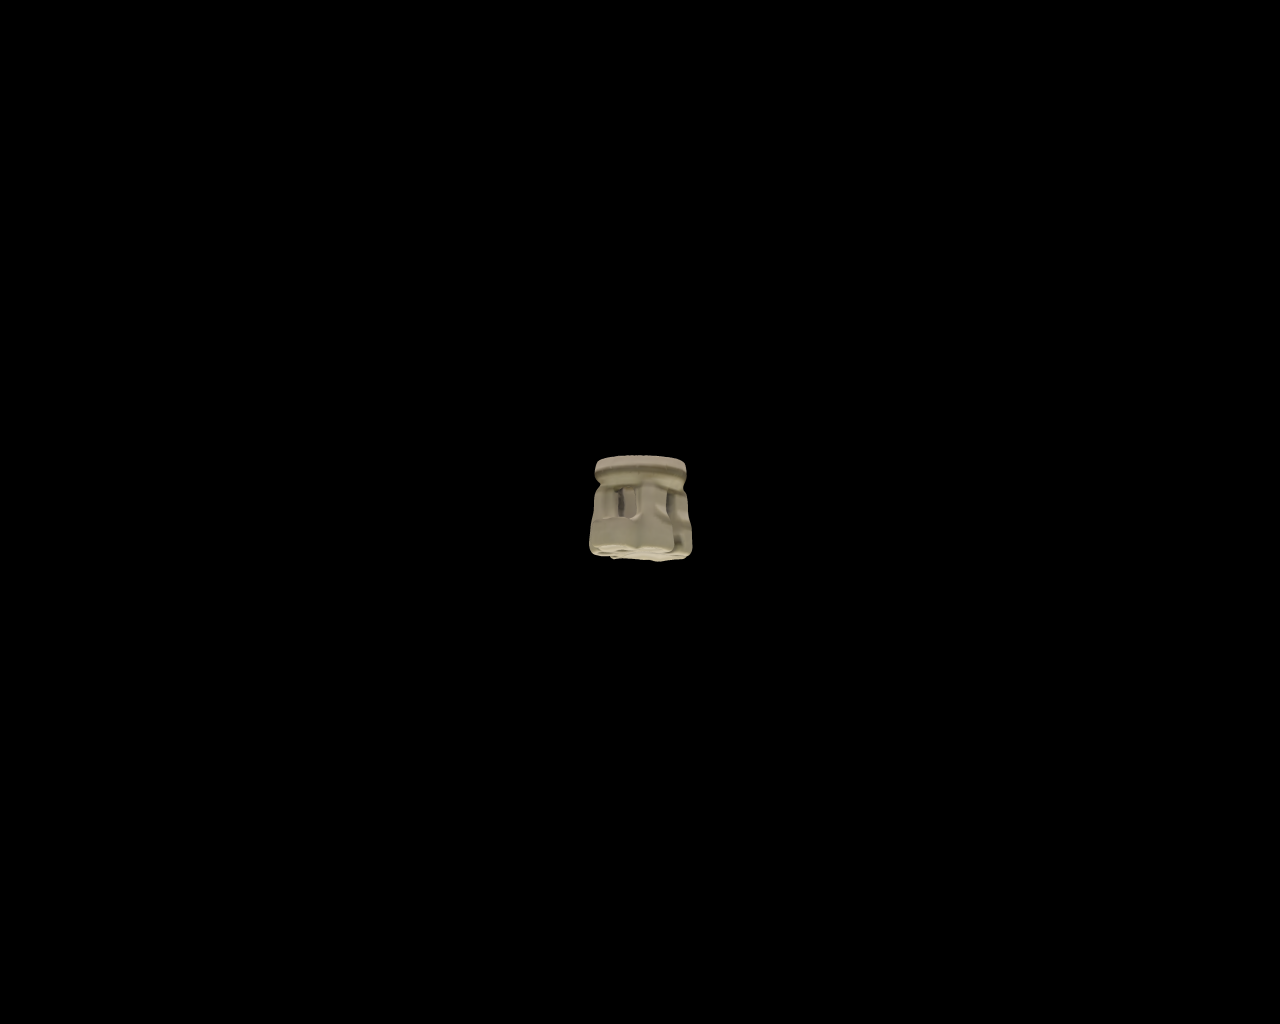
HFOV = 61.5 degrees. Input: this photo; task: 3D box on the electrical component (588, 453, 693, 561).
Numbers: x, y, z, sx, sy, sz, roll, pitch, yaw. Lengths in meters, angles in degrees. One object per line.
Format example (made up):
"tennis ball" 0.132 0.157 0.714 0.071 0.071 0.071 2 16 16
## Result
"electrical component" 0.001 -0.003 0.650 0.058 0.057 0.078 -6 -11 31
